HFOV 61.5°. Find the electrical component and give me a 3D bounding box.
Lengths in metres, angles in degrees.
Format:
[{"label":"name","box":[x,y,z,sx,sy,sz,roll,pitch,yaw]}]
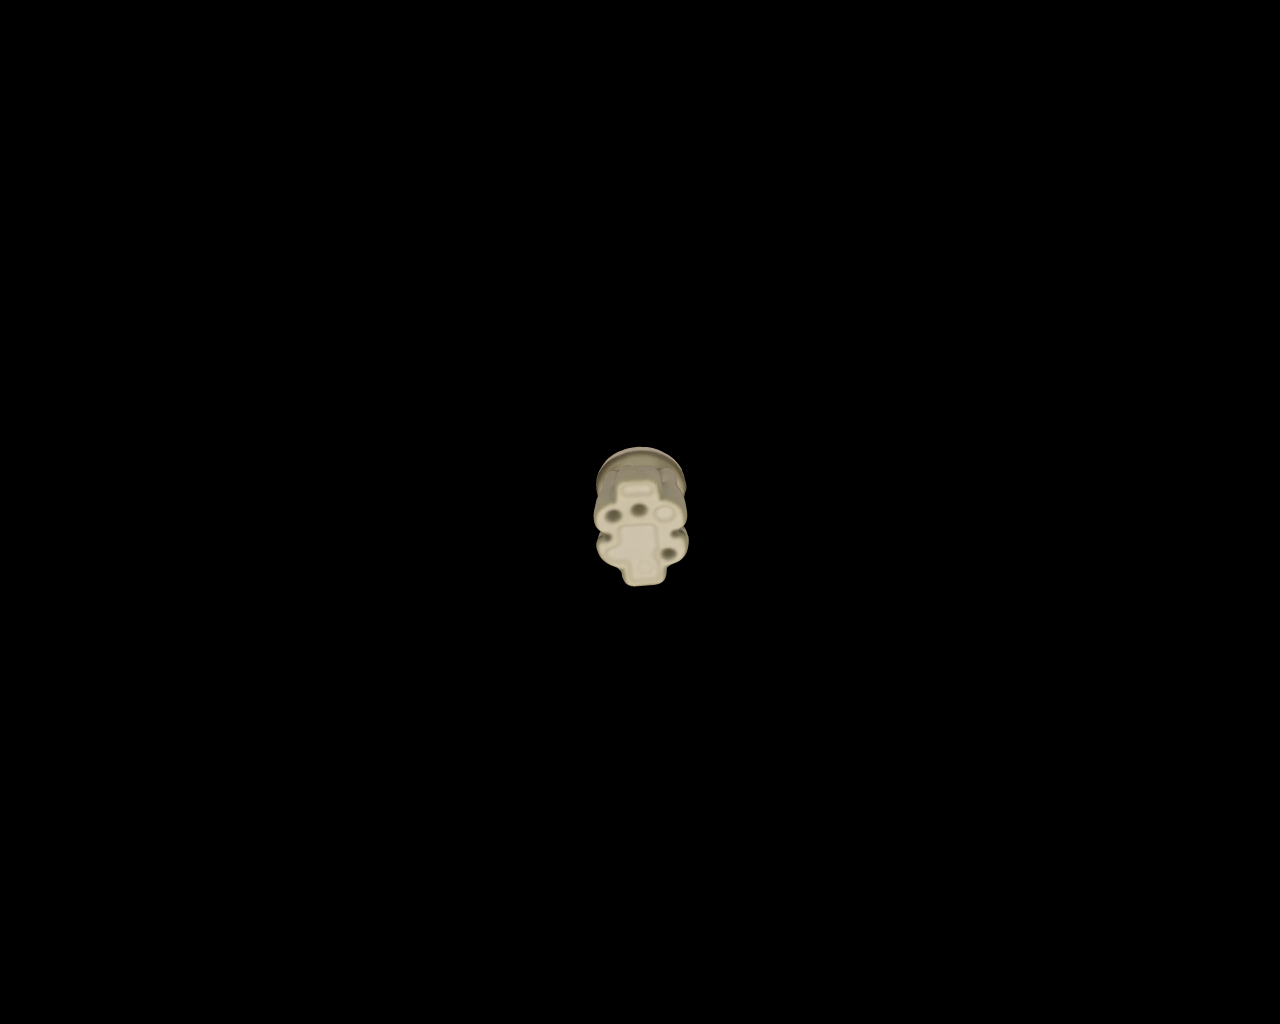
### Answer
[{"label":"electrical component","box":[0.001,-0.003,0.650,0.058,0.078,0.057,-3,36,2]}]
